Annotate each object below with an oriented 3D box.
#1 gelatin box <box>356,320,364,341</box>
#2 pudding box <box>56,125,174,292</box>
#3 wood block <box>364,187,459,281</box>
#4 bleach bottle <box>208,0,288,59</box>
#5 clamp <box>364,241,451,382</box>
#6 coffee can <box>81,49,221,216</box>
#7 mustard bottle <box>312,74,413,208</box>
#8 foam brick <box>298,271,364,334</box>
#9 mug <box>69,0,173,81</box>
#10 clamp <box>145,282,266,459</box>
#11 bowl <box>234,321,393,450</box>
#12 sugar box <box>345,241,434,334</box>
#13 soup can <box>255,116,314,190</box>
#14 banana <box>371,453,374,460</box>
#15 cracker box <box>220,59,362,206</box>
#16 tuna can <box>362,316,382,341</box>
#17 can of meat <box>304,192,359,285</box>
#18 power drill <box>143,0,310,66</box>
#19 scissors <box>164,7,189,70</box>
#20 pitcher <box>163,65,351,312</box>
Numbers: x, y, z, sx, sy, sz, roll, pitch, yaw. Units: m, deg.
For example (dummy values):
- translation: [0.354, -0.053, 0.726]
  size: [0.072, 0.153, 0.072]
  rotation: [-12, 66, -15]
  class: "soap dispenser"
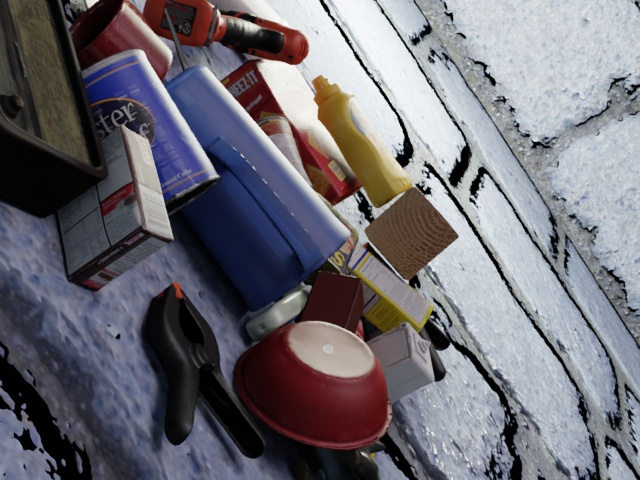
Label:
- translation: [0.019, 0.105, 1.252]
  size: [0.089, 0.030, 0.073]
  rotation: [44, 25, -32]
  class: "gelatin box"
- translation: [-0.178, -0.027, 0.898]
  size: [0.039, 0.090, 0.113]
  rotation: [30, 35, -49]
  class: "pudding box"
- translation: [0.122, -0.006, 1.457]
  size: [0.090, 0.091, 0.206]
  rotation: [49, 2, 4]
  class: "wood block"
- translation: [-0.149, -0.367, 1.506]
  size: [0.250, 0.068, 0.102]
  rotation: [48, 22, -21]
  class: "bleach bottle"
- translation: [0.117, 0.097, 1.475]
  size: [0.210, 0.036, 0.164]
  rotation: [53, 12, -9]
  class: "clamp"
- translation: [-0.171, -0.090, 0.986]
  size: [0.140, 0.103, 0.102]
  rotation: [58, 20, 0]
  class: "coffee can"
- translation: [0.048, -0.136, 1.417]
  size: [0.191, 0.058, 0.096]
  rotation: [57, 19, 1]
  class: "mustard bottle"
- translation: [0.012, 0.080, 1.132]
  size: [0.053, 0.051, 0.078]
  rotation: [85, 20, -47]
  class: "foam brick"
- translation: [-0.206, -0.191, 1.077]
  size: [0.081, 0.093, 0.117]
  rotation: [45, 4, -33]
  class: "mug"
- translation: [-0.114, 0.112, 0.919]
  size: [0.171, 0.039, 0.120]
  rotation: [60, 14, 23]
  class: "clamp"
- translation: [0.002, 0.127, 1.025]
  size: [0.162, 0.055, 0.162]
  rotation: [15, 28, -9]
  class: "bowl"
- translation: [0.058, 0.053, 1.336]
  size: [0.176, 0.048, 0.093]
  rotation: [39, 20, 3]
  class: "sugar box"
- translation: [-0.054, -0.091, 1.312]
  size: [0.068, 0.069, 0.102]
  rotation: [20, 44, -59]
  class: "soup can"
- translation: [0.028, 0.156, 1.151]
  size: [0.069, 0.037, 0.198]
  rotation: [89, -9, -71]
  class: "banana"
- translation: [-0.030, -0.141, 1.437]
  size: [0.214, 0.072, 0.164]
  rotation: [58, 20, 1]
  class: "cracker box"
- translation: [0.092, 0.126, 1.387]
  size: [0.086, 0.034, 0.086]
  rotation: [47, 22, -27]
  class: "tuna can"
- translation: [-0.008, 0.002, 1.235]
  size: [0.102, 0.058, 0.083]
  rotation: [44, 38, -15]
  class: "can of meat"
- translation: [-0.130, -0.268, 1.333]
  size: [0.185, 0.057, 0.187]
  rotation: [20, 13, 34]
  class: "power drill"
- translation: [-0.148, -0.159, 1.210]
  size: [0.201, 0.016, 0.096]
  rotation: [64, 25, -19]
  class: "scissors"
- translation: [-0.086, -0.056, 1.090]
  size: [0.243, 0.149, 0.144]
  rotation: [52, 35, -7]
  class: "pitcher"
